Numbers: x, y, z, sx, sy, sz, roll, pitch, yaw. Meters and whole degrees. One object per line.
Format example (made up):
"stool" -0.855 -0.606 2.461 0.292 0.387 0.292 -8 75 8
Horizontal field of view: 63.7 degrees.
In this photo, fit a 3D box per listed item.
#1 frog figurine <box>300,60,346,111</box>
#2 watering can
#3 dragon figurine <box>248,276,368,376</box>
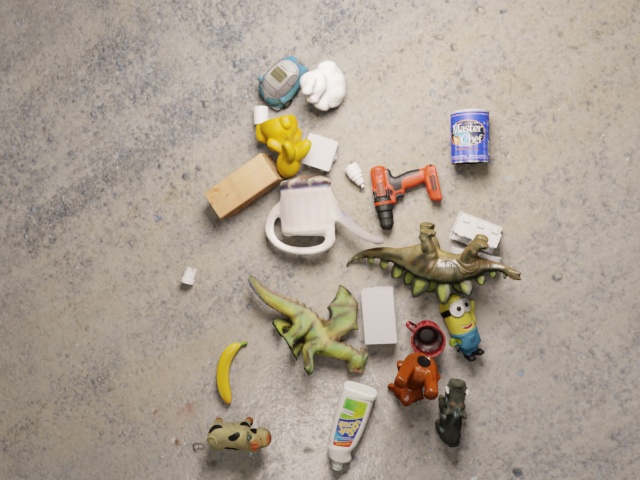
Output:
"frog figurine" 0.011 -0.428 1.419 0.123 0.160 0.137 18 96 6
"watering can" 0.004 -0.073 1.448 0.347 0.104 0.224 -3 91 17
"dragon figurine" -0.007 0.223 1.483 0.244 0.121 0.411 -32 88 -9
